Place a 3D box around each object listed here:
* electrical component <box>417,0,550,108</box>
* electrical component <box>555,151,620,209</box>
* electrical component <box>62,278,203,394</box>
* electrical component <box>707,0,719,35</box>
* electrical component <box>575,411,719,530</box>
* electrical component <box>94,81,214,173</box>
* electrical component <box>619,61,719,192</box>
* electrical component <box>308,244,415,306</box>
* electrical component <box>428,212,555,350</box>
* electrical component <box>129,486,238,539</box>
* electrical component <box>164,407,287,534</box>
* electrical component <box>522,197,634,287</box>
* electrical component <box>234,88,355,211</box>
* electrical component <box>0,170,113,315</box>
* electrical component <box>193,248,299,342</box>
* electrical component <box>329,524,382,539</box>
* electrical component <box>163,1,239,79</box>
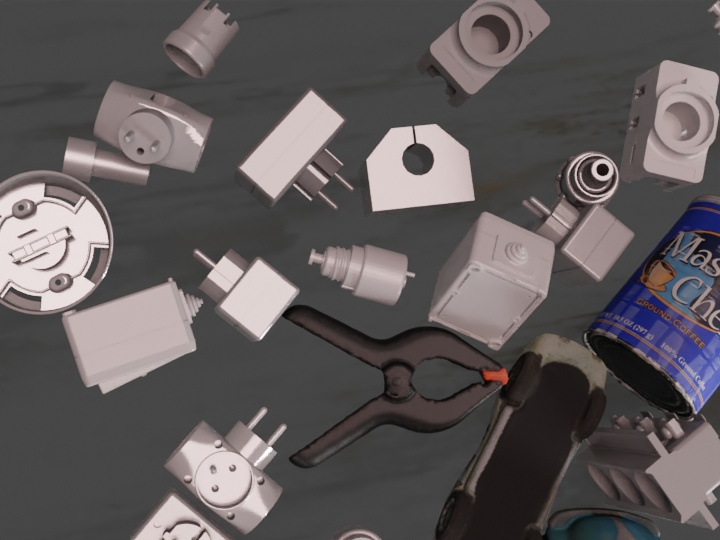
[{"bbox_3d":[0.096,-0.176,0.829,0.089,0.056,0.050,-43,93,-10],"label":"electrical component"},{"bbox_3d":[0.179,-0.071,0.830,0.048,0.062,0.048,0,84,-2],"label":"electrical component"},{"bbox_3d":[-0.155,0.046,0.767,0.096,0.062,0.061,-19,89,-10],"label":"electrical component"},{"bbox_3d":[0.314,-0.187,0.874,0.078,0.040,0.040,44,80,-4],"label":"electrical component"},{"bbox_3d":[0.218,0.142,0.791,0.063,0.121,0.078,-36,92,-13],"label":"electrical component"},{"bbox_3d":[-0.151,-0.099,0.772,0.077,0.079,0.043,20,108,-7],"label":"electrical component"},{"bbox_3d":[0.245,-0.113,0.849,0.050,0.056,0.089,12,84,-8],"label":"electrical component"},{"bbox_3d":[0.000,0.000,0.807,0.078,0.040,0.040,15,83,-7],"label":"electrical component"},{"bbox_3d":[0.100,0.002,0.793,0.062,0.096,0.061,24,51,-7],"label":"electrical component"},{"bbox_3d":[-0.122,0.194,0.753,0.066,0.077,0.047,41,80,-4],"label":"electrical component"},{"bbox_3d":[-0.087,0.136,0.780,0.077,0.044,0.079,42,81,-4],"label":"electrical component"},{"bbox_3d":[0.156,-0.030,0.822,0.077,0.066,0.047,39,81,-4],"label":"electrical component"},{"bbox_3d":[-0.039,-0.077,0.803,0.076,0.047,0.083,42,80,-4],"label":"electrical component"},{"bbox_3d":[-0.223,-0.017,0.759,0.099,0.064,0.099,1,85,-9],"label":"electrical component"},{"bbox_3d":[-0.090,0.010,0.778,0.077,0.066,0.047,39,80,-5],"label":"electrical component"},{"bbox_3d":[-0.001,0.209,0.779,0.043,0.062,0.043,1,86,-9],"label":"electrical component"},{"bbox_3d":[-0.118,-0.172,0.803,0.040,0.040,0.046,38,74,-5],"label":"electrical component"}]
